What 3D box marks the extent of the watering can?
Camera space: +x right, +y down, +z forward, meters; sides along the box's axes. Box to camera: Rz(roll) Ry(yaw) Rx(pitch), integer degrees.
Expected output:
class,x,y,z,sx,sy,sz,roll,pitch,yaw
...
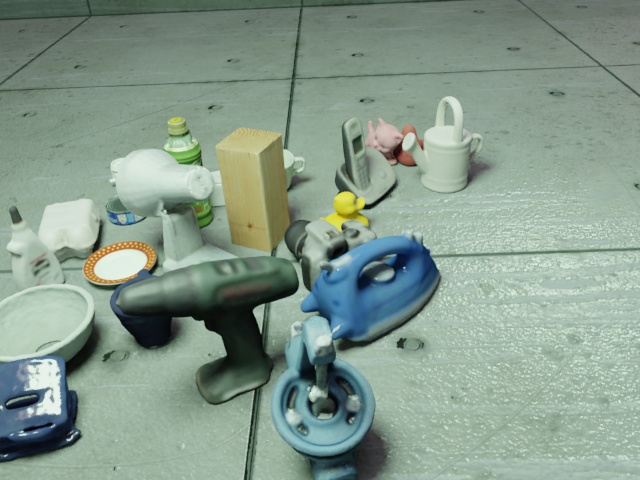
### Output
class,x,y,z,sx,sy,sz,roll,pitch,yaw
watering can,0.263,-0.204,1.210,0.173,0.194,0.100,-24,40,-27

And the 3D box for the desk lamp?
class,x,y,z,sx,sy,sz,roll,pitch,yaw
desk lamp,-0.241,-0.046,0.999,0.202,0.214,0.118,21,41,30

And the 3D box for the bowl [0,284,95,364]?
class,x,y,z,sx,sy,sz,roll,pitch,yaw
bowl,-0.415,0.144,0.860,0.167,0.075,0.167,-2,35,1

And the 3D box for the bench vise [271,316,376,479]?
class,x,y,z,sx,sy,sz,roll,pitch,yaw
bench vise,-0.016,0.159,0.682,0.122,0.220,0.206,-21,39,-24

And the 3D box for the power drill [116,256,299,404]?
class,x,y,z,sx,sy,sz,roll,pitch,yaw
power drill,-0.134,0.115,0.765,0.230,0.209,0.075,-20,38,-23

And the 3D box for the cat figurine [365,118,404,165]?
class,x,y,z,sx,sy,sz,roll,pitch,yaw
cat figurine,0.143,-0.234,1.329,0.067,0.118,0.127,-15,37,-17

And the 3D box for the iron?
class,x,y,z,sx,sy,sz,roll,pitch,yaw
iron,0.097,0.050,0.901,0.259,0.141,0.118,-24,40,-28

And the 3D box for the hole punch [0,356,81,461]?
class,x,y,z,sx,sy,sz,roll,pitch,yaw
hole punch,-0.374,0.215,0.740,0.109,0.091,0.101,-11,36,-12

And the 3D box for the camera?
class,x,y,z,sx,sy,sz,roll,pitch,yaw
camera,0.009,0.004,1.010,0.143,0.101,0.136,-23,40,-27

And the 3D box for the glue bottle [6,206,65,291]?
class,x,y,z,sx,sy,sz,roll,pitch,yaw
glue bottle,-0.486,0.019,0.957,0.037,0.173,0.078,11,37,20

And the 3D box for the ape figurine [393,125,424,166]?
class,x,y,z,sx,sy,sz,roll,pitch,yaw
ape figurine,0.208,-0.225,1.335,0.077,0.092,0.076,1,35,6

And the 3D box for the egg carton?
class,x,y,z,sx,sy,sz,roll,pitch,yaw
egg carton,-0.481,-0.021,1.107,0.107,0.069,0.150,-11,35,-11

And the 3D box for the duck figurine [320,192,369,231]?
class,x,y,z,sx,sy,sz,roll,pitch,yaw
duck figurine,0.044,-0.050,1.098,0.105,0.086,0.077,-14,36,-16

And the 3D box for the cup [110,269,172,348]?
class,x,y,z,sx,sy,sz,roll,pitch,yaw
cup,-0.266,0.108,0.883,0.092,0.095,0.117,-10,35,-10

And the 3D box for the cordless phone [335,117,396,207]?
class,x,y,z,sx,sy,sz,roll,pitch,yaw
cordless phone,0.094,-0.175,1.187,0.093,0.185,0.148,18,40,27
